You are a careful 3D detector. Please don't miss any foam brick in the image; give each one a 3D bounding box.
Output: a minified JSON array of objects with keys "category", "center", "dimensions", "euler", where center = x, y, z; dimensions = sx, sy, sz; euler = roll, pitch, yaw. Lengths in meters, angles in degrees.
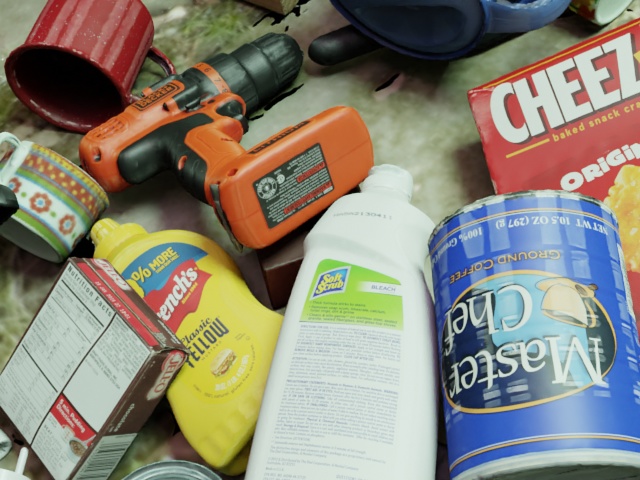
[{"category":"foam brick","center":[-0.005,0.001,0.694],"dimensions":[0.078,0.051,0.053],"euler":[-19,58,-3]}]

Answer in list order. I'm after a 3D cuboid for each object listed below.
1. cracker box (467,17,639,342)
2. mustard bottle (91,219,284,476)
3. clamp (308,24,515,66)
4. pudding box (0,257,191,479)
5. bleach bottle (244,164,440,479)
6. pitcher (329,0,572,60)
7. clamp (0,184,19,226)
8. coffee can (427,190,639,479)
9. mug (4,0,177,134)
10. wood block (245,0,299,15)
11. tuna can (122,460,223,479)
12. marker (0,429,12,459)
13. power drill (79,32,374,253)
[{"category":"cracker box","center":[0.196,-0.027,0.647],"dimensions":[0.164,0.072,0.214],"euler":[-22,58,16]},{"category":"mustard bottle","center":[-0.084,0.050,0.672],"dimensions":[0.096,0.058,0.192],"euler":[-46,62,-3]},{"category":"clamp","center":[0.076,-0.185,0.802],"dimensions":[0.171,0.039,0.120],"euler":[-2,66,2]},{"category":"pudding box","center":[-0.141,0.080,0.643],"dimensions":[0.090,0.039,0.113],"euler":[44,107,28]},{"category":"bleach bottle","center":[0.026,0.065,0.582],"dimensions":[0.103,0.068,0.250],"euler":[6,56,11]},{"category":"pitcher","center":[0.115,-0.249,0.736],"dimensions":[0.149,0.145,0.242],"euler":[41,68,-21]},{"category":"clamp","center":[-0.240,0.020,0.689],"dimensions":[0.036,0.165,0.210],"euler":[2,17,-32]},{"category":"coffee can","center":[0.111,0.060,0.542],"dimensions":[0.103,0.103,0.140],"euler":[-5,62,5]},{"category":"mug","center":[-0.160,-0.133,0.781],"dimensions":[0.117,0.093,0.081],"euler":[22,57,-9]},{"category":"wood block","center":[-0.096,-0.268,0.845],"dimensions":[0.206,0.090,0.090],"euler":[24,65,21]},{"category":"tuna can","center":[-0.085,0.170,0.608],"dimensions":[0.086,0.034,0.086],"euler":[-3,50,3]},{"category":"marker","center":[-0.241,0.097,0.689],"dimensions":[0.020,0.020,0.121],"euler":[-42,63,-17]},{"category":"power drill","center":[-0.049,-0.073,0.708],"dimensions":[0.184,0.057,0.188],"euler":[-36,35,-20]}]
